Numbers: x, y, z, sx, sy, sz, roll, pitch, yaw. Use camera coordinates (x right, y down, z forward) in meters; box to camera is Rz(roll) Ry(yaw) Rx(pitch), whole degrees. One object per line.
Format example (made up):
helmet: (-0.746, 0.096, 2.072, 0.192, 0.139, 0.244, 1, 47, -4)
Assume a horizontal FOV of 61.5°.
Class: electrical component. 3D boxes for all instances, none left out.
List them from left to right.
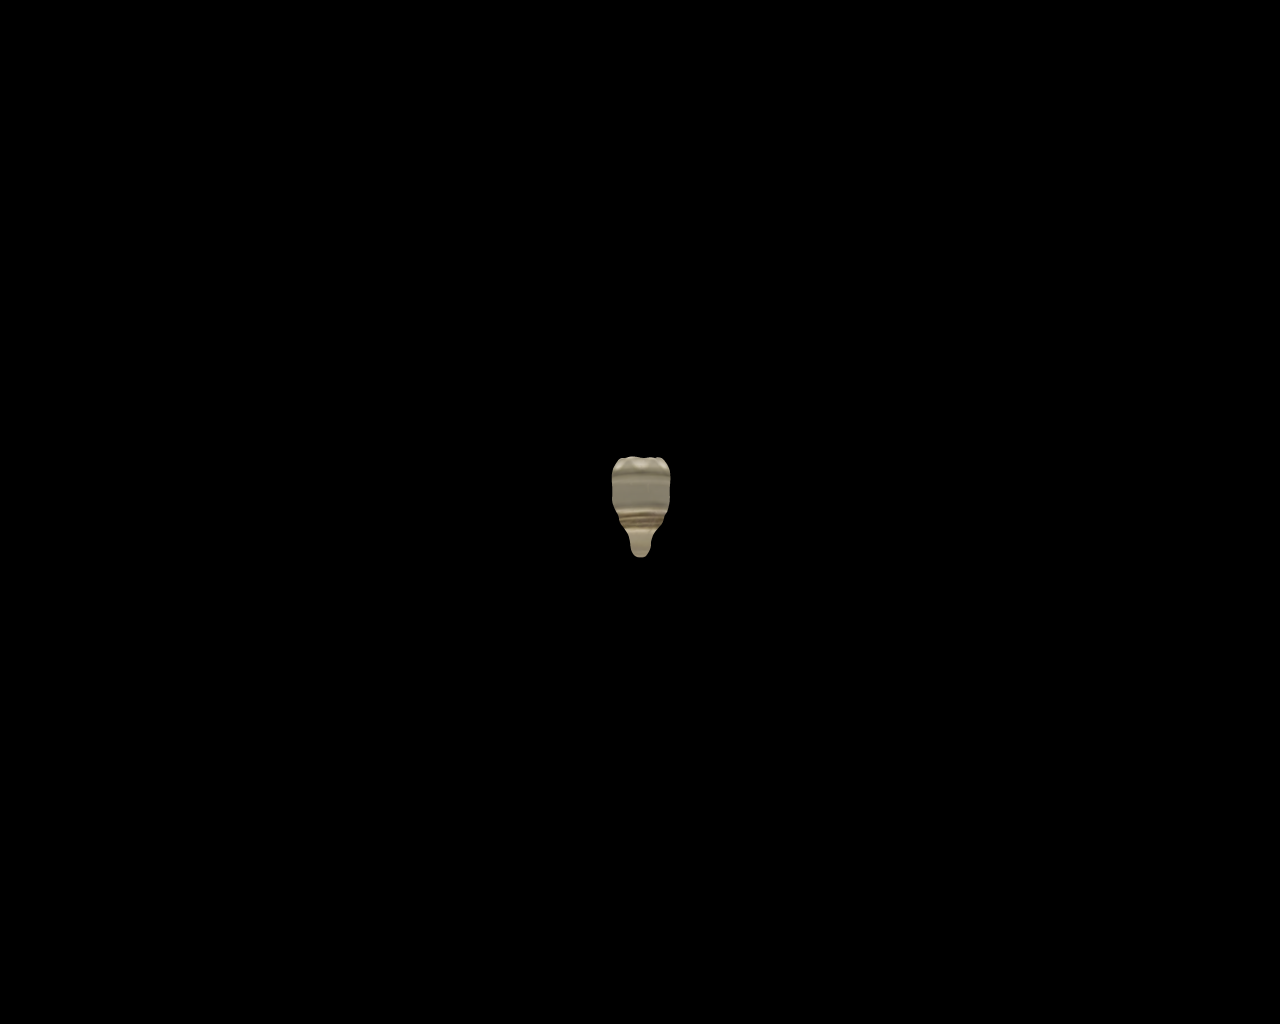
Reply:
electrical component: (0.001, -0.003, 0.650, 0.035, 0.061, 0.035, 0, -4, 0)
